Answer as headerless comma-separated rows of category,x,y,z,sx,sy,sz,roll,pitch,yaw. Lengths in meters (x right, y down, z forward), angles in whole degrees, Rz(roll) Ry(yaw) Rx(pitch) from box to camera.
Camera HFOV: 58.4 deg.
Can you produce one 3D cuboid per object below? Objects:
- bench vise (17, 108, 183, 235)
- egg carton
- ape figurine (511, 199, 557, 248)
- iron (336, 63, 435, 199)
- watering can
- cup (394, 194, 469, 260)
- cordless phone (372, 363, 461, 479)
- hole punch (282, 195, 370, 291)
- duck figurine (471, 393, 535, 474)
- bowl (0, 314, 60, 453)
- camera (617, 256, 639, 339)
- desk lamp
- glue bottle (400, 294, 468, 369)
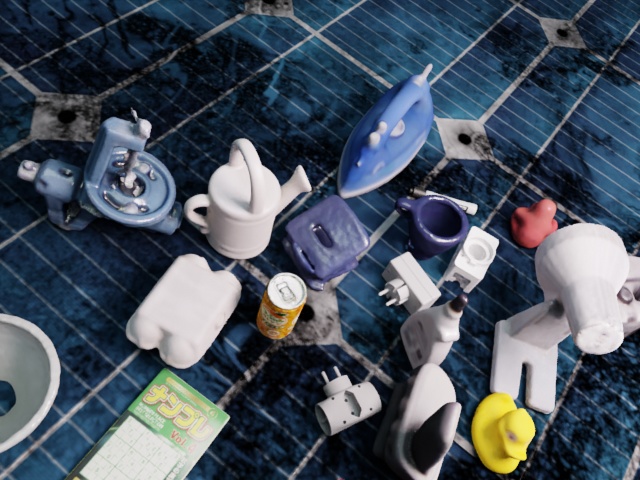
bench vise,-0.286,-0.079,0.747,0.208,0.219,0.121,-7,61,-18
egg carton,-0.176,0.093,0.760,0.107,0.069,0.150,27,56,3
ape figurine,0.368,-0.035,0.970,0.077,0.092,0.076,36,57,9
iron,0.116,-0.189,0.969,0.118,0.141,0.259,33,57,7
watering can,-0.100,-0.066,0.804,0.173,0.194,0.100,-35,72,-30
cup,0.162,-0.016,0.902,0.117,0.095,0.092,26,56,2
cordless phone,0.143,0.213,0.700,0.094,0.185,0.148,23,56,0
hole punch,0.008,0.003,0.852,0.101,0.091,0.108,-25,68,-26
duck figurine,0.253,0.251,0.766,0.077,0.086,0.104,13,57,-6
bowl,-0.381,0.173,0.652,0.167,0.074,0.167,7,57,-11
camera,0.500,0.081,0.928,0.137,0.101,0.143,0,59,-15
desk lamp,0.340,0.109,0.800,0.118,0.213,0.203,19,56,-2
glue bottle,0.159,0.117,0.772,0.037,0.173,0.078,-6,60,-18
